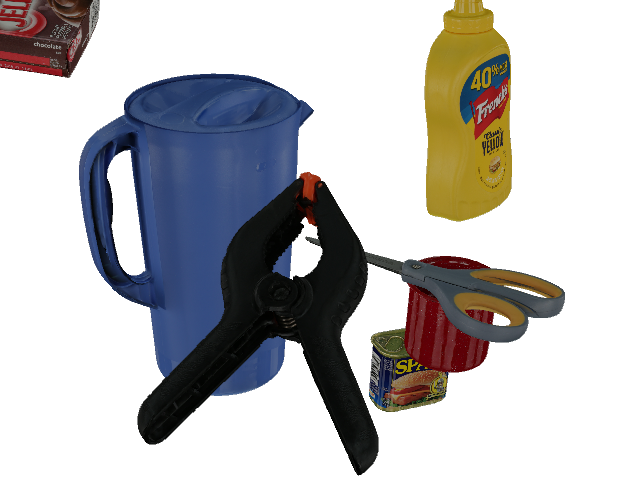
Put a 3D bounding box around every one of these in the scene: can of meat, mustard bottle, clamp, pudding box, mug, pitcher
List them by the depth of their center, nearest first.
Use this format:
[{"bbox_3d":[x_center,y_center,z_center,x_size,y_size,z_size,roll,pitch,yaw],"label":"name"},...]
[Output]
[{"bbox_3d":[-0.010,0.043,0.556,0.120,0.171,0.039,17,-28,10],"label":"clamp"},{"bbox_3d":[-0.091,0.000,0.843,0.149,0.243,0.145,7,27,11],"label":"pitcher"},{"bbox_3d":[-0.236,-0.179,0.875,0.090,0.039,0.113,9,35,-2],"label":"pudding box"},{"bbox_3d":[0.127,-0.119,0.910,0.058,0.192,0.096,17,32,39],"label":"mustard bottle"},{"bbox_3d":[0.121,0.066,1.030,0.093,0.081,0.117,-2,29,-11],"label":"mug"},{"bbox_3d":[0.111,0.158,1.317,0.102,0.084,0.057,-7,27,-22],"label":"can of meat"}]

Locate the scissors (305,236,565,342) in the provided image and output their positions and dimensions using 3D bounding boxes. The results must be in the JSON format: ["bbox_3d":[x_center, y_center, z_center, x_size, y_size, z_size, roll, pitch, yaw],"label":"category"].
[{"bbox_3d":[0.071,0.033,0.761,0.202,0.016,0.096,9,27,16],"label":"scissors"}]
